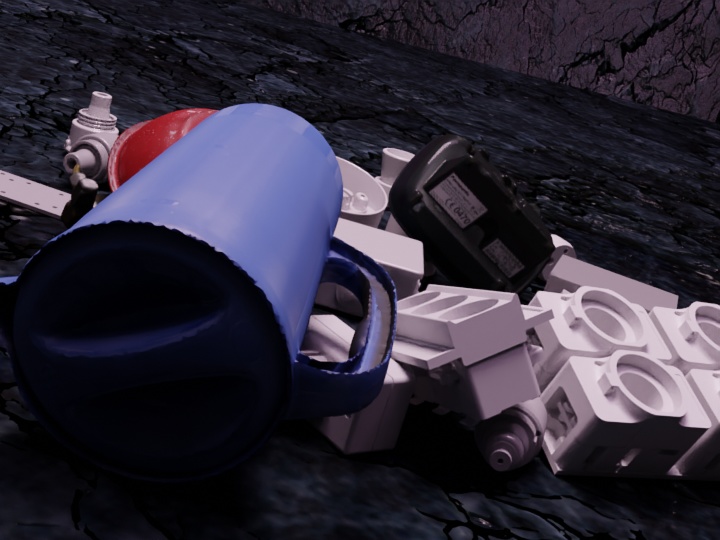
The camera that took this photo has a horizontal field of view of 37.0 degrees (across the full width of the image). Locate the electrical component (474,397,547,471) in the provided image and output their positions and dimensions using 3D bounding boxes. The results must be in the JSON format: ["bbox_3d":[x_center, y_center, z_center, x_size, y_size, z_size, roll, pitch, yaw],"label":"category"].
[{"bbox_3d":[0.086,0.096,0.625,0.040,0.040,0.078,20,17,9],"label":"electrical component"}]

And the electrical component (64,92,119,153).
[{"bbox_3d":[-0.243,-0.131,0.986,0.048,0.062,0.048,15,17,-5],"label":"electrical component"}]

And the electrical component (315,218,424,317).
[{"bbox_3d":[0.000,0.000,0.828,0.100,0.048,0.099,16,17,-2],"label":"electrical component"}]

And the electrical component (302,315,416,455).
[{"bbox_3d":[-0.026,0.064,0.608,0.076,0.047,0.083,1,23,-40],"label":"electrical component"}]

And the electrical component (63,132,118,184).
[{"bbox_3d":[-0.228,-0.094,0.918,0.043,0.043,0.062,22,19,15],"label":"electrical component"}]

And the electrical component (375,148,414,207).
[{"bbox_3d":[0.039,-0.098,1.158,0.045,0.055,0.045,15,17,-5],"label":"electrical component"}]

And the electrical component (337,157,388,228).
[{"bbox_3d":[-0.027,-0.061,0.967,0.099,0.064,0.099,15,17,-5],"label":"electrical component"}]

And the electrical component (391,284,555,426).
[{"bbox_3d":[0.056,0.048,0.638,0.079,0.063,0.121,-21,8,-17],"label":"electrical component"}]

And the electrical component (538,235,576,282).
[{"bbox_3d":[0.179,-0.016,1.054,0.045,0.045,0.055,6,21,-31],"label":"electrical component"}]

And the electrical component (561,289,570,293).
[{"bbox_3d":[0.168,0.047,0.841,0.066,0.048,0.055,31,16,5],"label":"electrical component"}]

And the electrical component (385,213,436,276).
[{"bbox_3d":[0.047,-0.027,0.958,0.055,0.047,0.055,15,17,-5],"label":"electrical component"}]

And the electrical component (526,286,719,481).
[{"bbox_3d":[0.197,0.075,0.700,0.186,0.060,0.105,8,42,-27],"label":"electrical component"}]
